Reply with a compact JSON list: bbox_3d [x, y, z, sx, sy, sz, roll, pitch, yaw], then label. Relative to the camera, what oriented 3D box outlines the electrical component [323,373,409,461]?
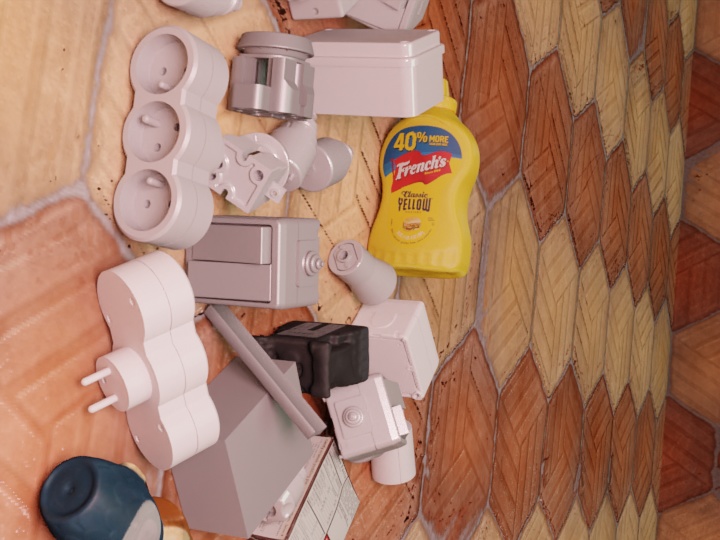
[{"bbox_3d":[0.008,0.126,0.924,0.096,0.061,0.061,60,13,-77],"label":"electrical component"}]

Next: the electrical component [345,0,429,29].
[{"bbox_3d":[0.010,-0.245,0.906,0.061,0.096,0.061,-55,170,-49],"label":"electrical component"}]

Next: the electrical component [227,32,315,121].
[{"bbox_3d":[-0.064,-0.143,0.795,0.078,0.058,0.057,-1,97,-65],"label":"electrical component"}]

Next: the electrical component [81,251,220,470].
[{"bbox_3d":[-0.139,0.064,0.669,0.074,0.052,0.138,-25,118,-37],"label":"electrical component"}]

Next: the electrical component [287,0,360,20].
[{"bbox_3d":[-0.043,-0.235,0.840,0.075,0.047,0.083,-56,141,-47],"label":"electrical component"}]

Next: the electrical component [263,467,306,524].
[{"bbox_3d":[-0.063,0.165,0.848,0.062,0.043,0.043,-57,142,-48],"label":"electrical component"}]

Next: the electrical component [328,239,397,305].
[{"bbox_3d":[0.000,0.000,0.967,0.065,0.044,0.044,42,56,-53],"label":"electrical component"}]

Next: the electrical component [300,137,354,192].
[{"bbox_3d":[-0.027,-0.091,0.898,0.078,0.040,0.040,-34,123,-60],"label":"electrical component"}]

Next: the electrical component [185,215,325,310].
[{"bbox_3d":[-0.071,-0.006,0.748,0.061,0.096,0.061,-5,98,-61],"label":"electrical component"}]

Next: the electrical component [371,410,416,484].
[{"bbox_3d":[0.030,0.162,1.044,0.043,0.043,0.081,-37,125,-59],"label":"electrical component"}]

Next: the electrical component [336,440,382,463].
[{"bbox_3d":[0.004,0.158,0.996,0.046,0.040,0.040,22,73,-69],"label":"electrical component"}]

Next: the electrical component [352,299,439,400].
[{"bbox_3d":[0.035,0.077,1.025,0.061,0.062,0.096,-61,144,-43],"label":"electrical component"}]

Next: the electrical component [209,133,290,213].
[{"bbox_3d":[-0.079,-0.073,0.775,0.048,0.066,0.055,-58,173,22],"label":"electrical component"}]

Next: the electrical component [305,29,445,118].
[{"bbox_3d":[0.006,-0.162,0.875,0.078,0.113,0.057,-39,131,-58],"label":"electrical component"}]

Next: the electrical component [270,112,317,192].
[{"bbox_3d":[-0.053,-0.096,0.842,0.040,0.040,0.078,68,34,-42],"label":"electrical component"}]

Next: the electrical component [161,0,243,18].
[{"bbox_3d":[-0.104,-0.189,0.722,0.078,0.040,0.040,4,89,-65],"label":"electrical component"}]

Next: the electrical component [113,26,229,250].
[{"bbox_3d":[-0.113,-0.081,0.702,0.074,0.052,0.138,17,77,-64],"label":"electrical component"}]
